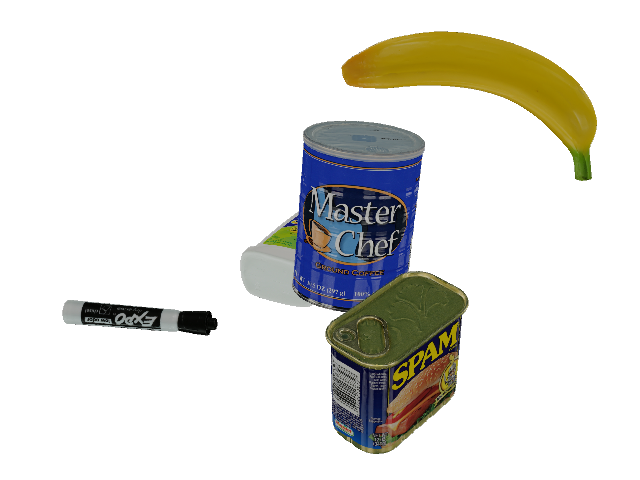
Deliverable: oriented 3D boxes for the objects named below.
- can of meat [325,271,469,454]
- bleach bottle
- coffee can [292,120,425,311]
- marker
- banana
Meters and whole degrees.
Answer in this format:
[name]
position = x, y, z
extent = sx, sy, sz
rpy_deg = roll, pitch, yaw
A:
[can of meat]
position = 0.052, 0.083, 0.724
extent = 0.058, 0.084, 0.101
rpy_deg = 28, 44, 34
[bleach bottle]
position = 0.006, -0.014, 1.323
extent = 0.103, 0.068, 0.250
rpy_deg = 13, 36, 24
[coffee can]
position = 0.031, -0.022, 0.917
extent = 0.103, 0.140, 0.103
rpy_deg = 4, 21, -2
[marker]
position = -0.139, 0.059, 0.823
extent = 0.121, 0.020, 0.020
rpy_deg = 4, 1, 10
[banana]
position = 0.115, -0.107, 0.739
extent = 0.197, 0.069, 0.037
rpy_deg = 21, -1, -9
